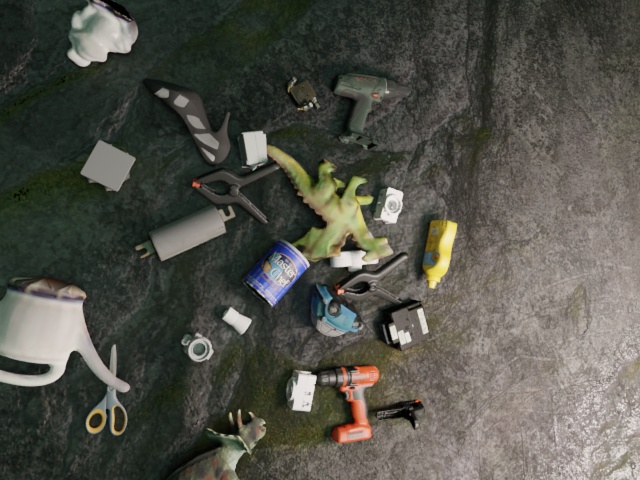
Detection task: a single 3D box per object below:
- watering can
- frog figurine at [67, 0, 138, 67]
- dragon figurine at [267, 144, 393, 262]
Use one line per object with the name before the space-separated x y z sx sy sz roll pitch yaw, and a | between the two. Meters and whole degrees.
watering can | -0.561 0.202 1.099 0.346 0.103 0.226 16 81 -19
frog figurine | -0.501 -0.468 1.181 0.136 0.125 0.157 22 116 -27
dragon figurine | 0.004 -0.067 1.326 0.410 0.121 0.245 22 76 -1
